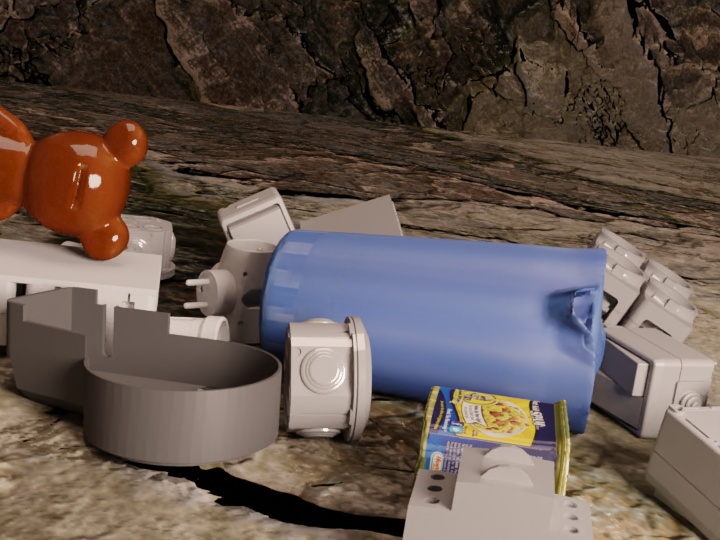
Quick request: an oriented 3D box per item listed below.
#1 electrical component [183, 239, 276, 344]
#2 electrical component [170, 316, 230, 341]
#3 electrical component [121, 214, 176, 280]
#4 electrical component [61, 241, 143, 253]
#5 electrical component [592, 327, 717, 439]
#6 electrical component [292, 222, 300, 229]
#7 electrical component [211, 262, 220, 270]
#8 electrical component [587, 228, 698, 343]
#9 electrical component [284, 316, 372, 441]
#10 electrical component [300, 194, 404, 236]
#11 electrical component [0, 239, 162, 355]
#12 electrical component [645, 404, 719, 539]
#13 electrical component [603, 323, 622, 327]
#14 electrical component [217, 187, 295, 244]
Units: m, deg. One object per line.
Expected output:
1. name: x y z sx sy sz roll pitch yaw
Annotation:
1. electrical component: -0.105 0.018 0.862 0.079 0.077 0.043 -3 17 -36
2. electrical component: -0.123 0.053 0.788 0.046 0.040 0.040 4 12 8
3. electrical component: -0.213 -0.020 1.013 0.080 0.051 0.080 8 13 -2
4. electrical component: -0.241 -0.004 0.939 0.079 0.044 0.077 13 14 16
5. electrical component: 0.217 0.086 0.806 0.061 0.061 0.096 2 14 -20
6. electrical component: -0.073 -0.022 1.124 0.077 0.043 0.079 7 13 -5
7. electrical component: -0.083 0.019 0.941 0.077 0.044 0.079 14 15 22
8. electrical component: 0.255 0.022 1.020 0.105 0.060 0.186 34 17 6
9. electrical component: -0.022 0.069 0.690 0.051 0.080 0.080 1 14 -8
10. electrical component: 0.000 0.000 0.945 0.089 0.061 0.150 -17 25 3
11. electrical component: -0.246 0.021 0.798 0.186 0.060 0.105 6 13 -10
12. electrical component: 0.226 0.129 0.643 0.062 0.061 0.096 2 22 -24
13. electrical component: 0.190 0.071 0.891 0.077 0.044 0.079 5 14 -16
14. electrical component: -0.087 -0.020 1.014 0.062 0.096 0.061 -24 18 -4
